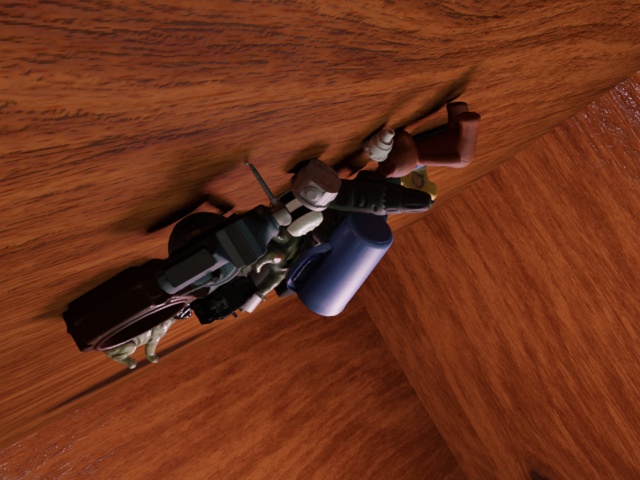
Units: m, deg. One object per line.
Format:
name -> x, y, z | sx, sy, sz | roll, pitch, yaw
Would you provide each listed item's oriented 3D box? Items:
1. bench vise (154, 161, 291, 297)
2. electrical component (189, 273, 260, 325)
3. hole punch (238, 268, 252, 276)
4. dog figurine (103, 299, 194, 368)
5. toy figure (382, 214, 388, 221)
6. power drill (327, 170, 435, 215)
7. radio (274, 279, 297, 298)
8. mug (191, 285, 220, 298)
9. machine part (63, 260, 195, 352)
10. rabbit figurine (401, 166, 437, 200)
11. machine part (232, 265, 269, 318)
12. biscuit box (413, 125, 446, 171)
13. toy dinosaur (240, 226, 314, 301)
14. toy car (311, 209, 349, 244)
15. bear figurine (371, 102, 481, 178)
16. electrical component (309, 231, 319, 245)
bench vise -> -0.147, -0.008, 0.842 | 0.223, 0.128, 0.241 | -41, -168, 5
electrical component -> -0.209, 0.126, 1.145 | 0.115, 0.058, 0.134 | -32, -172, -33
hole punch -> -0.238, 0.094, 1.283 | 0.115, 0.092, 0.142 | -63, 161, 11
dog figurine -> -0.391, 0.175, 1.202 | 0.190, 0.121, 0.172 | -54, 158, 16
toy figure -> 0.129, -0.055, 1.398 | 0.154, 0.058, 0.064 | -15, 125, -59
power drill -> 0.119, -0.093, 1.093 | 0.232, 0.085, 0.207 | 4, -161, 13
radio -> -0.092, 0.087, 1.543 | 0.073, 0.131, 0.229 | -31, 172, 7
mug -> -0.218, 0.057, 1.109 | 0.109, 0.081, 0.107 | -35, 180, 31
machine part -> -0.348, 0.125, 1.001 | 0.201, 0.087, 0.201 | -30, 171, 0
rabbit figurine -> 0.170, -0.125, 1.288 | 0.162, 0.121, 0.173 | -23, -172, -30
machine part -> -0.157, 0.102, 1.402 | 0.243, 0.079, 0.079 | -50, 169, 8
biscuit box -> 0.256, -0.211, 1.223 | 0.203, 0.063, 0.059 | -24, 170, -38
toy dinosaur -> -0.089, 0.009, 1.167 | 0.192, 0.131, 0.404 | -41, 172, -19
toy car -> 0.029, -0.040, 1.280 | 0.103, 0.162, 0.109 | 8, 139, -7
bear figurine -> 0.201, -0.192, 1.056 | 0.196, 0.131, 0.120 | -2, -151, 1
electrical component -> -0.003, -0.004, 1.354 | 0.048, 0.119, 0.075 | -34, 169, 26
